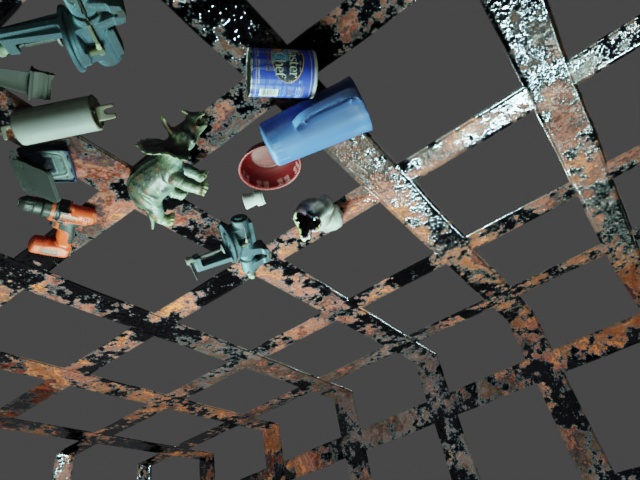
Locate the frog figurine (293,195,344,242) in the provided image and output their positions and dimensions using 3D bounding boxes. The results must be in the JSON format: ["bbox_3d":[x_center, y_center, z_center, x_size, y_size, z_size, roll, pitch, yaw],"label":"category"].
[{"bbox_3d":[0.005,-0.076,1.503,0.124,0.134,0.161,38,42,21],"label":"frog figurine"}]
